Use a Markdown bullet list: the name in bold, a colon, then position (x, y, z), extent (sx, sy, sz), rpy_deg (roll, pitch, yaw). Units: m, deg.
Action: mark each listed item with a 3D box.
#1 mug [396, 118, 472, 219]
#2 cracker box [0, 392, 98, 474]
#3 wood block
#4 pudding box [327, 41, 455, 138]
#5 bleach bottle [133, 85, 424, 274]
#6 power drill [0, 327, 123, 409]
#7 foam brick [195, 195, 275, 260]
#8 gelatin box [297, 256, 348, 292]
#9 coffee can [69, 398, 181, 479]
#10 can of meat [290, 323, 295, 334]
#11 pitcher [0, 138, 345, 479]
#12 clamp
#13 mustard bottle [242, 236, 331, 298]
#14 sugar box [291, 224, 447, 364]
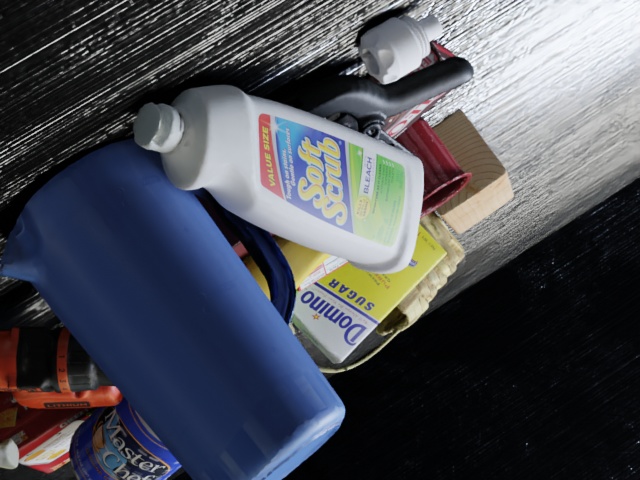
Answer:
- **mug**: position (0.089, -0.067, 1.124), extent (0.117, 0.081, 0.093), rpy_deg (-35, 168, 5)
- **cracker box**: position (-0.270, 0.181, 1.191), extent (0.164, 0.072, 0.214), rpy_deg (-32, 167, -11)
- **wood block**: position (0.168, -0.076, 1.283), extent (0.090, 0.091, 0.206), rpy_deg (-35, 169, 8)
- **pudding box**: position (0.069, -0.126, 0.933), extent (0.114, 0.039, 0.090), rpy_deg (-38, 167, 19)
- **bleach bottle**: position (-0.027, -0.044, 0.766), extent (0.068, 0.102, 0.250), rpy_deg (5, 174, 44)
- **power drill**: position (-0.217, 0.110, 0.919), extent (0.184, 0.057, 0.188), rpy_deg (2, 166, -1)
- **foam brick**: position (-0.081, -0.024, 0.852), extent (0.053, 0.078, 0.051), rpy_deg (-35, 169, 16)
- **gelatin box**: position (-0.007, 0.001, 1.098), extent (0.073, 0.030, 0.089), rpy_deg (-32, 138, -14)
- **coffee can**: position (-0.173, 0.190, 1.065), extent (0.102, 0.103, 0.141), rpy_deg (-20, 161, -50)
- **can of meat**: position (-0.096, 0.129, 1.344), extent (0.102, 0.057, 0.083), rpy_deg (-2, -142, 42)
- **pitcher**: position (-0.088, 0.054, 0.736), extent (0.149, 0.243, 0.145), rpy_deg (-41, 167, 4)
- **clamp**: position (0.043, -0.105, 0.855), extent (0.171, 0.039, 0.120), rpy_deg (2, 128, -38)
- **mustard bottle**: position (-0.065, 0.048, 0.900), extent (0.191, 0.058, 0.096), rpy_deg (-47, -165, -3)
- **sugar box**: position (0.048, 0.045, 1.195), extent (0.176, 0.093, 0.048), rpy_deg (-46, -178, -13)
